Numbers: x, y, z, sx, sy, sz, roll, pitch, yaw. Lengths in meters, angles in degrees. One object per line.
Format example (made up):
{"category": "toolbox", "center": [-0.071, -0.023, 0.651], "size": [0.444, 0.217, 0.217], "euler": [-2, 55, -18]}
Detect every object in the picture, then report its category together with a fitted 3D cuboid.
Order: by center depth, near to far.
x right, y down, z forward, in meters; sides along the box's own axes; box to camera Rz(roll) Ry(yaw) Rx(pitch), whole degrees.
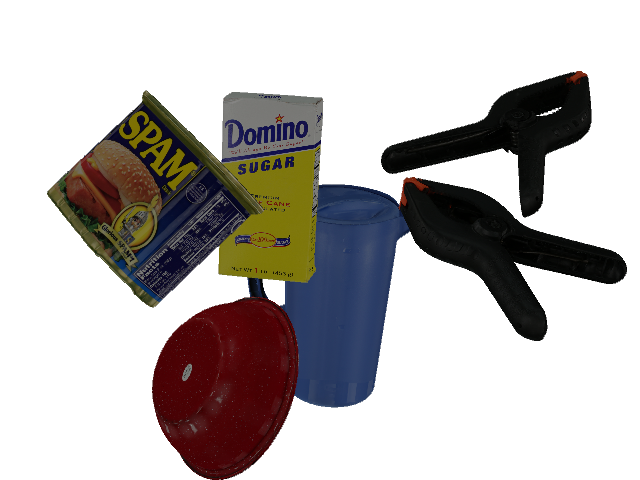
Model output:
{"category": "can of meat", "center": [-0.097, -0.024, 0.609], "size": [0.102, 0.084, 0.057], "euler": [44, -3, 38]}
{"category": "clamp", "center": [0.134, 0.002, 0.774], "size": [0.120, 0.039, 0.172], "euler": [-14, 44, -39]}
{"category": "bowl", "center": [-0.093, 0.117, 0.900], "size": [0.055, 0.162, 0.162], "euler": [26, -17, -39]}
{"category": "clamp", "center": [0.181, -0.091, 0.943], "size": [0.209, 0.036, 0.165], "euler": [-31, 38, -26]}
{"category": "sugar box", "center": [-0.049, -0.052, 1.032], "size": [0.093, 0.176, 0.048], "euler": [4, 17, 9]}
{"category": "pitcher", "center": [0.007, 0.064, 1.229], "size": [0.144, 0.243, 0.149], "euler": [-17, 30, -42]}
